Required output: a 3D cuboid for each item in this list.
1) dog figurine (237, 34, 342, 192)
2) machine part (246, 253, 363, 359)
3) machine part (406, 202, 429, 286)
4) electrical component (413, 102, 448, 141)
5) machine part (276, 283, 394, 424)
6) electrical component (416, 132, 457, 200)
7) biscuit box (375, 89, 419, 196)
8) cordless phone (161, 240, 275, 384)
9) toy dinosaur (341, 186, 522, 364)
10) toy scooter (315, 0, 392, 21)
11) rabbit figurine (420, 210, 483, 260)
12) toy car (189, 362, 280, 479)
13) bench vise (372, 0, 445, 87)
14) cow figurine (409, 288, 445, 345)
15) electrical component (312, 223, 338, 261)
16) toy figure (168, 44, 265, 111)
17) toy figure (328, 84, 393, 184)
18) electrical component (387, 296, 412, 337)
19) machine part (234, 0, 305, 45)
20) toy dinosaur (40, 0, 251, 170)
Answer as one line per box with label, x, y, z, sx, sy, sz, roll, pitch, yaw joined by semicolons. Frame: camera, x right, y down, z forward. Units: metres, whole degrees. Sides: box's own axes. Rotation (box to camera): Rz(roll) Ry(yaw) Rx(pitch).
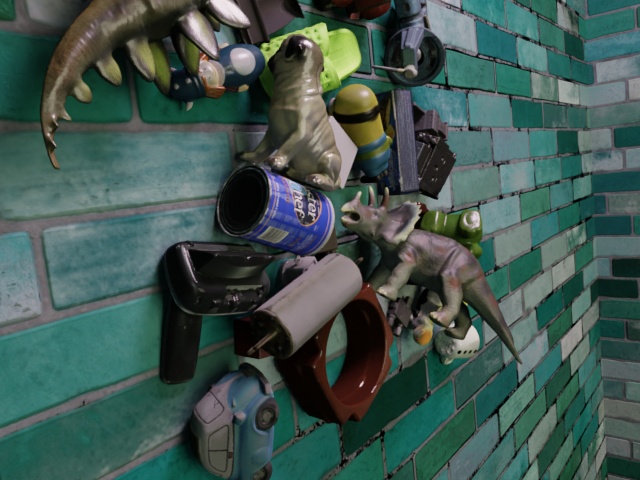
dog figurine;-0.011;-0.178;0.779;0.172;0.121;0.190;21;90;-50
machine part;-0.016;0.088;0.755;0.243;0.079;0.079;-37;118;-43
machine part;0.197;0.010;1.125;0.179;0.056;0.179;2;87;-52
electrical component;0.217;-0.247;1.140;0.119;0.075;0.047;20;73;-53
machine part;0.030;0.180;0.891;0.201;0.087;0.200;-51;127;-40
electrical component;0.224;-0.158;1.135;0.134;0.058;0.114;18;94;-50
biscuit box;0.148;-0.189;1.059;0.063;0.059;0.202;-11;97;-43
cordless phone;-0.138;0.096;0.706;0.146;0.089;0.184;5;97;-51
toy dinosaur;0.207;0.051;0.967;0.405;0.131;0.192;27;83;-2
toy scooter;0.090;-0.433;0.938;0.184;0.135;0.075;-27;108;-49
rabbit figurine;0.264;0.042;1.083;0.159;0.121;0.170;51;46;-60
toy car;-0.119;0.248;0.705;0.103;0.109;0.161;1;101;-29
bench vise;0.180;-0.388;1.046;0.241;0.129;0.223;-71;160;-50
cow figurine;0.237;0.147;1.158;0.167;0.098;0.068;-41;128;-22
electrical component;-0.003;-0.004;0.890;0.078;0.045;0.102;-18;103;-20
toy figure;-0.138;-0.224;0.716;0.064;0.057;0.154;44;47;8
toy figure;0.080;-0.188;0.957;0.082;0.089;0.180;-53;126;-47
electrical component;0.163;0.148;1.107;0.063;0.021;0.094;51;52;-36
machine part;-0.081;-0.338;0.802;0.139;0.039;0.084;-40;114;-42
toy dinosaur;-0.184;-0.275;0.590;0.198;0.105;0.471;48;52;-25
